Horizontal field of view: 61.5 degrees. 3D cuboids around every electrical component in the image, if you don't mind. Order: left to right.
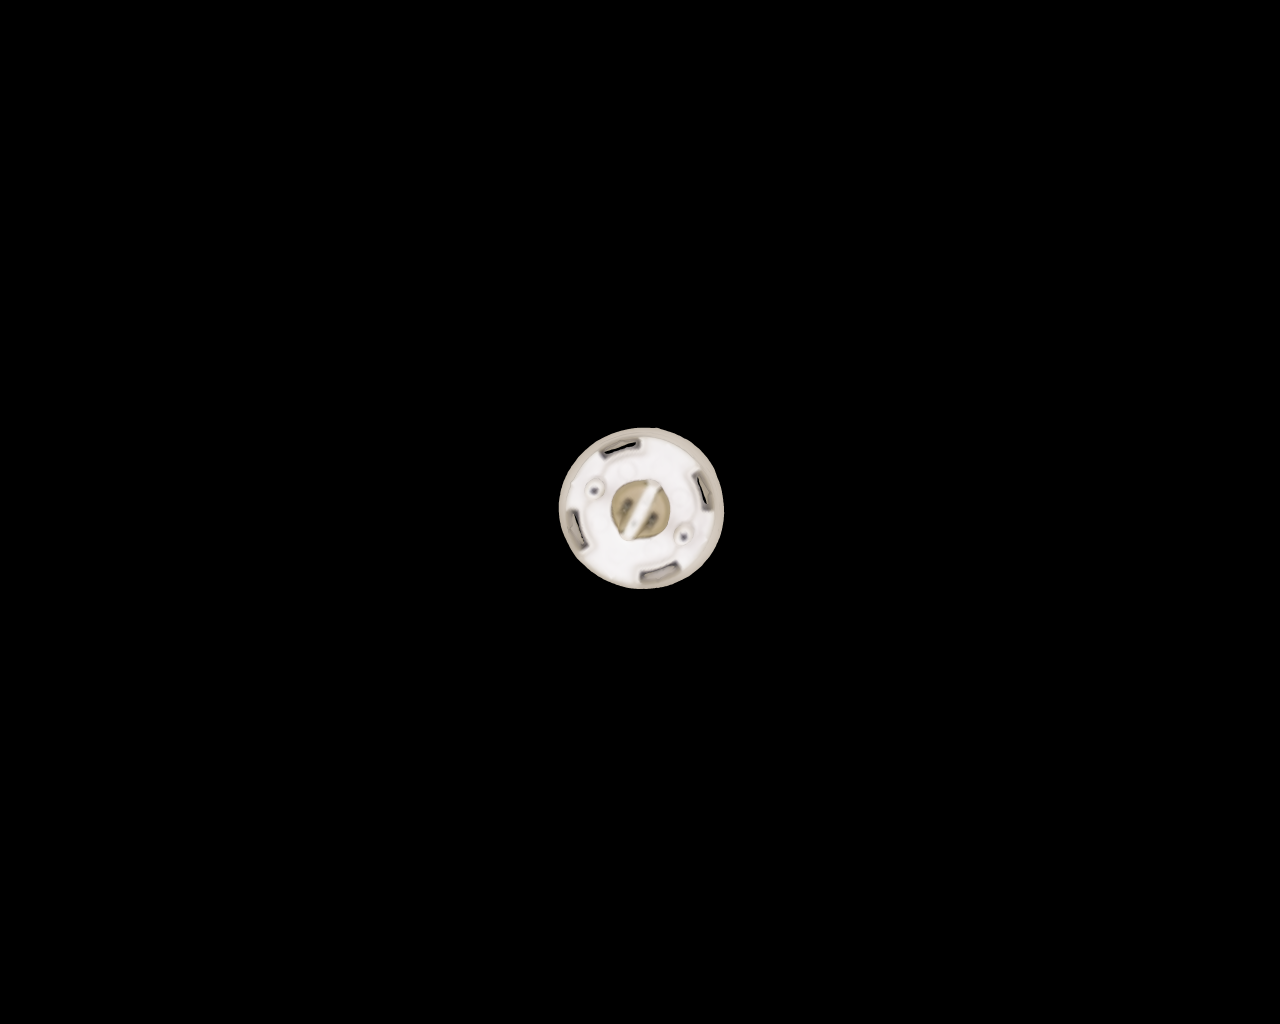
[{"bbox_3d":[0.001,-0.003,0.650,0.099,0.099,0.064,0,4,0],"label":"electrical component"}]
